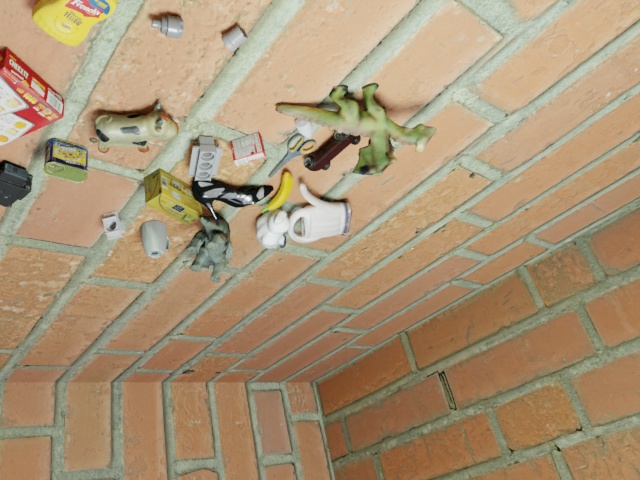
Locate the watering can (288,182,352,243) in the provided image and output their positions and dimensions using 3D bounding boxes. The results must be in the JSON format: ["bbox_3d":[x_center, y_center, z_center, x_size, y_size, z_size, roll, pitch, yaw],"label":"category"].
[{"bbox_3d":[0.005,-0.088,1.753,0.225,0.106,0.340,-7,150,-14],"label":"watering can"}]

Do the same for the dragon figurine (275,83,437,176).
[{"bbox_3d":[0.104,-0.277,1.350,0.411,0.247,0.119,-10,154,-12],"label":"dragon figurine"}]

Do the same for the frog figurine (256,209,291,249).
[{"bbox_3d":[-0.159,-0.043,1.716,0.123,0.139,0.158,16,169,3],"label":"frog figurine"}]
